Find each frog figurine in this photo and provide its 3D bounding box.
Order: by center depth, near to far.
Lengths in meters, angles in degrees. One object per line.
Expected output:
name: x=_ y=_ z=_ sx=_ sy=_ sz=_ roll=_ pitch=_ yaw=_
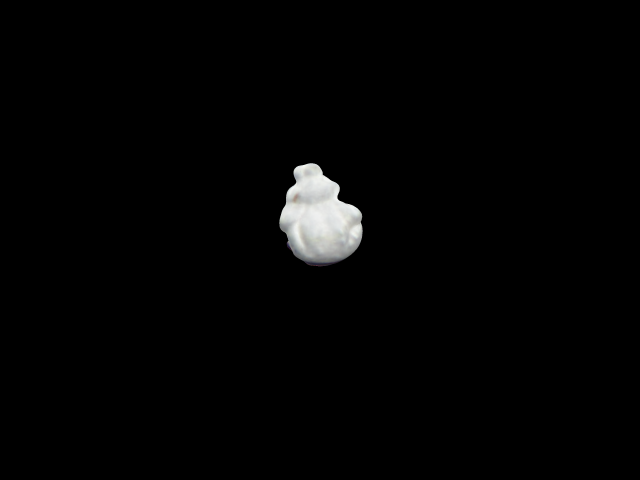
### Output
frog figurine: x=0.003 y=-0.043 z=0.850 sx=0.137 sy=0.156 sz=0.125 roll=4 pitch=31 yaw=7
